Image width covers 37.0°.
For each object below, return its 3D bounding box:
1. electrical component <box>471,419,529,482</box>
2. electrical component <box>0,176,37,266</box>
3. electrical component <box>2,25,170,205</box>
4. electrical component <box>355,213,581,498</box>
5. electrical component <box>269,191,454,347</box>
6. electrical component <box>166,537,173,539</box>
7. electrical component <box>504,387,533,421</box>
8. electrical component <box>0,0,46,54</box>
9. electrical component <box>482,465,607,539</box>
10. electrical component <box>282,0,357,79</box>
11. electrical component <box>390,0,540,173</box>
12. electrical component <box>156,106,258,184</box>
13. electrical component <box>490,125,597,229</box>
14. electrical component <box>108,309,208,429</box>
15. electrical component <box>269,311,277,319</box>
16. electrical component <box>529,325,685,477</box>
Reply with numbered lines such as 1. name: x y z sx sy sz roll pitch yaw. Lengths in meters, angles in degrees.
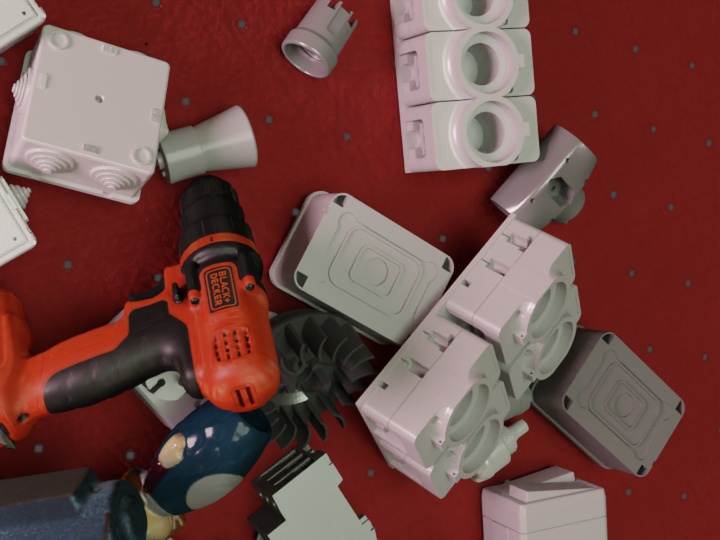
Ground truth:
1. electrical component: 0.108 0.139 0.852 0.061 0.035 0.035 -32 105 -22
2. electrical component: -0.248 -0.026 0.666 0.096 0.061 0.061 -33 105 -20
3. electrical component: -0.173 -0.100 0.688 0.100 0.048 0.099 14 66 -24
4. electrical component: 0.089 0.066 0.791 0.186 0.060 0.105 -49 147 -18
5. electrical component: 0.000 0.000 0.783 0.113 0.057 0.078 30 80 -23
6. electrical component: -0.118 0.221 0.748 0.077 0.044 0.079 -39 108 -18
7. electrical component: 0.103 0.105 0.848 0.061 0.035 0.035 -21 101 -20
8. electrical component: -0.252 -0.151 0.657 0.096 0.061 0.061 -39 107 -18
9. electrical component: 0.153 0.195 0.860 0.096 0.062 0.061 -5 95 -24
10. electrical component: -0.028 -0.168 0.772 0.040 0.040 0.046 38 71 -21
11. electrical component: 0.080 -0.152 0.808 0.089 0.062 0.150 -8 96 -24
12. electrical component: -0.108 -0.083 0.738 0.065 0.044 0.044 -18 100 -17
13. electrical component: 0.153 -0.063 0.853 0.077 0.043 0.079 -49 136 4
14. electrical component: -0.130 0.066 0.717 0.047 0.076 0.083 -44 109 -16
15. electrical component: -0.089 0.031 0.752 0.062 0.043 0.043 17 86 -25
16. electrical component: 0.198 0.106 0.877 0.113 0.057 0.078 41 75 -22
